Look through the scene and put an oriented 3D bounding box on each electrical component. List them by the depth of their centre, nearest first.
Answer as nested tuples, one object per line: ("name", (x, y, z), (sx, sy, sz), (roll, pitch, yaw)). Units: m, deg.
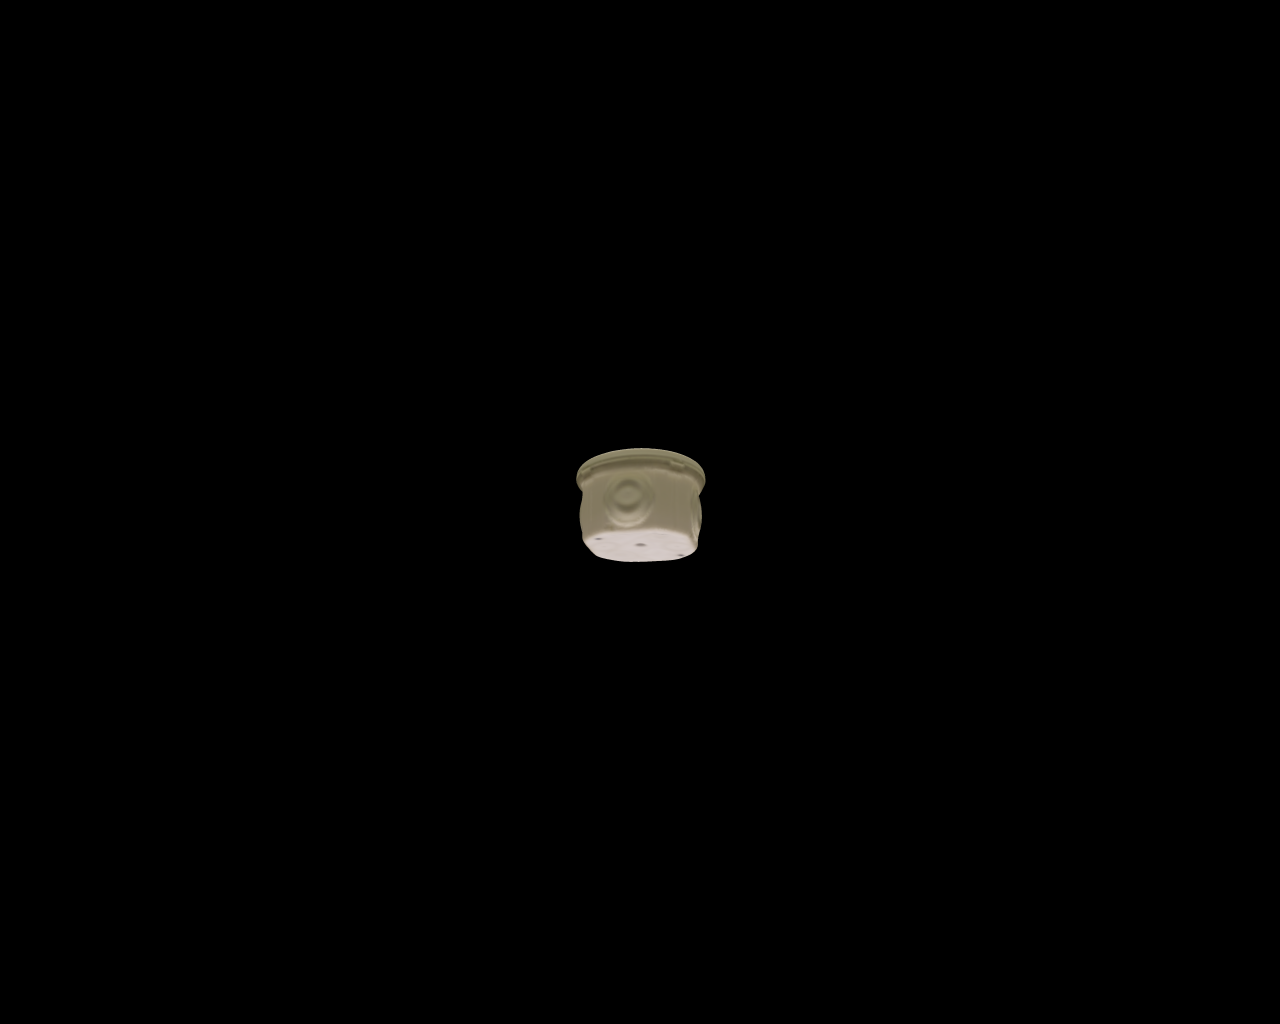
("electrical component", (0.001, -0.003, 0.650), (0.080, 0.051, 0.080), (0, -19, 0))
